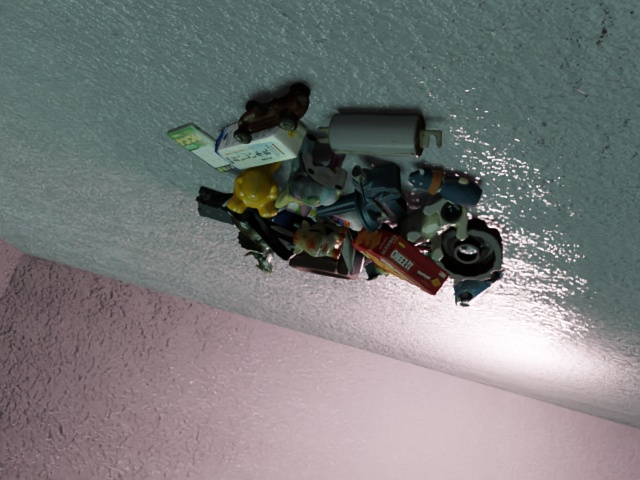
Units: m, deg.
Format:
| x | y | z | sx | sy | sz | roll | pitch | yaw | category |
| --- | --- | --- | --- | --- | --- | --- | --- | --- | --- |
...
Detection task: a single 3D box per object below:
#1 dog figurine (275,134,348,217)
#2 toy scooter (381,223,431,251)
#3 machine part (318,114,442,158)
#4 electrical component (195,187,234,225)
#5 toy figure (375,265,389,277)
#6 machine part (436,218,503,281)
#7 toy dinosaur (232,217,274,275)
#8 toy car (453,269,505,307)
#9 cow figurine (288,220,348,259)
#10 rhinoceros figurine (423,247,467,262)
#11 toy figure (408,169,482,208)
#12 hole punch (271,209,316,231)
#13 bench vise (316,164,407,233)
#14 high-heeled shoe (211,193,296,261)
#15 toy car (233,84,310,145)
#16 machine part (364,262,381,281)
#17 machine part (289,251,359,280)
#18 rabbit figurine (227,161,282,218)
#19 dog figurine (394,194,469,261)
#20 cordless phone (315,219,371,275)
| x | y | z | sx | sy | sz | roll | pitch | yaw | category |
| --- | --- | --- | --- | --- | --- | --- | --- | --- | --- |
| -0.029 | -0.109 | 1.186 | 0.108 | 0.191 | 0.219 | 16 | 140 | -16 | dog figurine |
| 0.217 | 0.017 | 1.469 | 0.184 | 0.075 | 0.135 | 8 | 151 | 15 | toy scooter |
| 0.106 | -0.196 | 1.003 | 0.243 | 0.079 | 0.079 | 7 | 158 | 25 | machine part |
| -0.307 | -0.096 | 1.617 | 0.115 | 0.058 | 0.134 | 17 | 159 | 4 | electrical component |
| 0.196 | 0.067 | 1.600 | 0.082 | 0.089 | 0.180 | 17 | 159 | -23 | toy figure |
| 0.363 | 0.023 | 1.316 | 0.180 | 0.056 | 0.179 | 12 | 133 | 13 | machine part |
| -0.191 | -0.046 | 1.587 | 0.192 | 0.131 | 0.404 | 8 | 151 | 20 | toy dinosaur |
| 0.429 | 0.111 | 1.503 | 0.103 | 0.162 | 0.109 | 57 | -175 | 24 | toy car |
| -0.003 | -0.004 | 1.326 | 0.127 | 0.085 | 0.195 | 16 | -168 | 4 | cow figurine |
| 0.336 | 0.053 | 1.479 | 0.112 | 0.073 | 0.190 | 15 | 160 | 2 | rhinoceros figurine |
| 0.260 | -0.113 | 1.127 | 0.154 | 0.064 | 0.058 | 21 | -162 | 2 | toy figure |
| -0.061 | -0.023 | 1.467 | 0.092 | 0.142 | 0.115 | 57 | 175 | 42 | hole punch |
| 0.084 | -0.085 | 1.225 | 0.241 | 0.129 | 0.223 | -14 | 162 | 28 | bench vise |
| -0.167 | -0.030 | 1.357 | 0.249 | 0.145 | 0.086 | 14 | 139 | -5 | high-heeled shoe |
| -0.099 | -0.241 | 1.030 | 0.202 | 0.089 | 0.053 | -2 | 153 | 45 | toy car |
| 0.133 | 0.053 | 1.574 | 0.039 | 0.139 | 0.084 | -16 | 164 | -18 | machine part |
| 0.019 | 0.065 | 1.686 | 0.202 | 0.087 | 0.201 | 7 | 172 | 19 | machine part |
| -0.141 | -0.129 | 1.257 | 0.122 | 0.162 | 0.173 | 20 | -179 | -5 | rabbit figurine |
| 0.259 | -0.056 | 1.259 | 0.121 | 0.172 | 0.191 | 47 | -172 | -15 | dog figurine |
| 0.055 | -0.003 | 1.464 | 0.089 | 0.147 | 0.184 | -37 | 129 | 18 | cordless phone |
